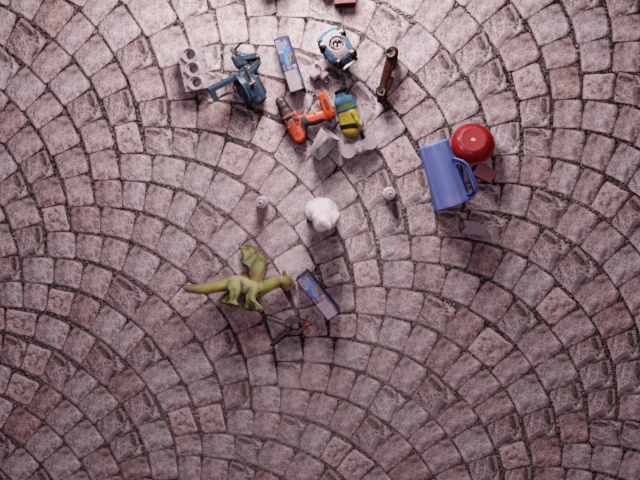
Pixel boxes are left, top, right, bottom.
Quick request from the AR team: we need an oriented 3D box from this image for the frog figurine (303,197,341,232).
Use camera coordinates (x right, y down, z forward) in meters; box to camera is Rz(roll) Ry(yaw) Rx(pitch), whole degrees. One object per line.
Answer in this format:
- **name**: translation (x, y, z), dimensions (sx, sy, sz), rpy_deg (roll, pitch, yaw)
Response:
- **frog figurine**: translation (0.006, -0.094, 1.872), dimensions (0.137, 0.160, 0.122), rpy_deg (21, 96, -1)

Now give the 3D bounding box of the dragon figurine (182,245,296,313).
- **dragon figurine**: translation (-0.295, 0.138, 1.956), dimensions (0.410, 0.121, 0.245), rpy_deg (17, 80, -1)
